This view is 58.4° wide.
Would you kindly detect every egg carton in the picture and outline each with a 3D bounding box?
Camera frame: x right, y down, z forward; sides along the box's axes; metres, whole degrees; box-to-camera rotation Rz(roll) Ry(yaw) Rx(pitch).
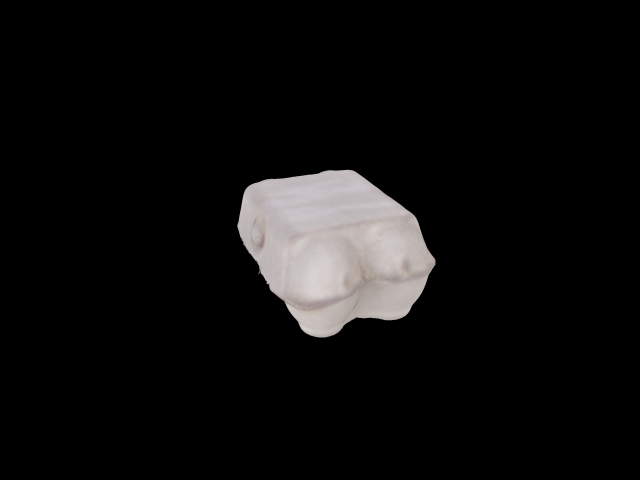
[{"bbox_3d":[0.004,0.001,0.400,0.107,0.069,0.150,-11,29,-20],"label":"egg carton"}]
